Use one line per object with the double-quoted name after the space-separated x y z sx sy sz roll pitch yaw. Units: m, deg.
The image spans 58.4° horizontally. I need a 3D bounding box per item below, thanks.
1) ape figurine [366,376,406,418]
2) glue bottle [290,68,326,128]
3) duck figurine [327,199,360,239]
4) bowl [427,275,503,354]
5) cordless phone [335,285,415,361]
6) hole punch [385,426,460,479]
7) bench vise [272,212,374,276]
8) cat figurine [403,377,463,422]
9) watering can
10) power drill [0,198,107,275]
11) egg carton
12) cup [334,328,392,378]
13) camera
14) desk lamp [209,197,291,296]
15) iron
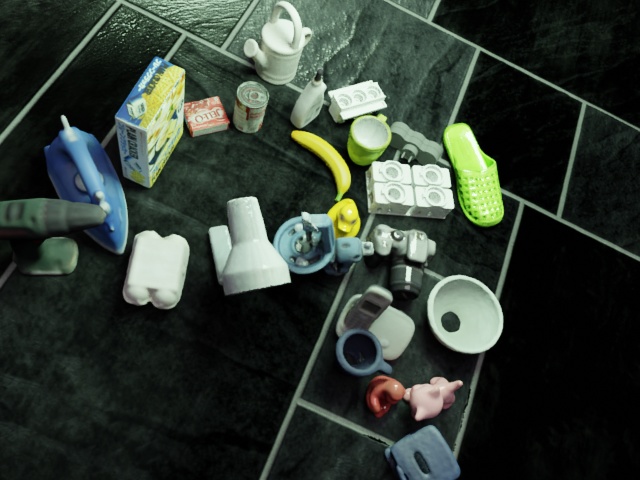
0.130 0.292 1.086 0.078 0.092 0.076 -4 68 -17 "ape figurine"
-0.017 -0.322 1.273 0.037 0.173 0.078 44 63 7 "glue bottle"
0.056 -0.049 1.220 0.077 0.086 0.104 19 63 -6 "duck figurine"
0.290 0.163 1.196 0.168 0.074 0.167 6 65 -13 "bowl"
0.119 0.152 1.093 0.147 0.185 0.094 23 63 -4 "cordless phone"
0.187 0.409 1.049 0.101 0.091 0.108 -24 75 -23 "hole punch"
0.006 -0.007 1.113 0.208 0.219 0.121 -15 71 -21 "bench vise"
0.215 0.300 1.091 0.128 0.117 0.067 -18 72 -22 "cat figurine"
-0.090 -0.447 1.297 0.101 0.194 0.173 35 63 2 "watering can"
-0.481 -0.009 0.987 0.230 0.208 0.075 0 66 -15 "power drill"
-0.307 0.056 1.084 0.107 0.069 0.150 8 65 -12 "egg carton"
0.076 0.230 1.097 0.118 0.095 0.092 30 62 -1 "cup"
0.170 0.047 1.200 0.143 0.100 0.137 14 64 -9 "camera"
-0.140 0.025 1.062 0.118 0.213 0.203 -10 70 -19 "desk lamp"
-0.431 -0.105 1.081 0.119 0.141 0.258 -25 75 -23 "iron"
